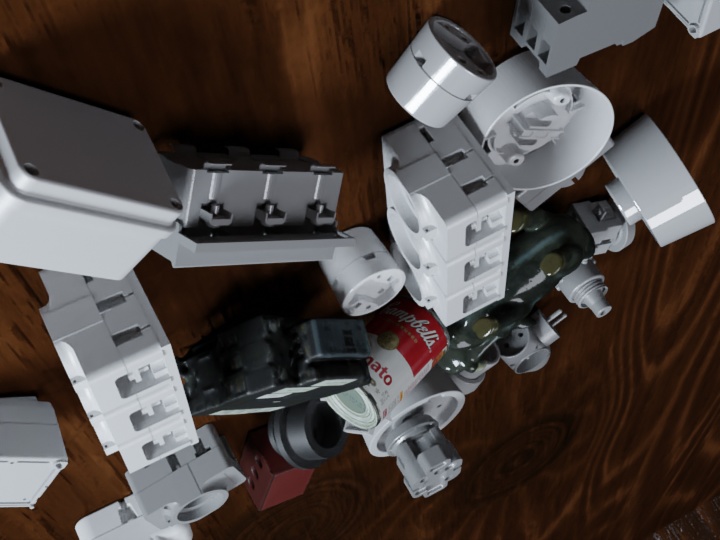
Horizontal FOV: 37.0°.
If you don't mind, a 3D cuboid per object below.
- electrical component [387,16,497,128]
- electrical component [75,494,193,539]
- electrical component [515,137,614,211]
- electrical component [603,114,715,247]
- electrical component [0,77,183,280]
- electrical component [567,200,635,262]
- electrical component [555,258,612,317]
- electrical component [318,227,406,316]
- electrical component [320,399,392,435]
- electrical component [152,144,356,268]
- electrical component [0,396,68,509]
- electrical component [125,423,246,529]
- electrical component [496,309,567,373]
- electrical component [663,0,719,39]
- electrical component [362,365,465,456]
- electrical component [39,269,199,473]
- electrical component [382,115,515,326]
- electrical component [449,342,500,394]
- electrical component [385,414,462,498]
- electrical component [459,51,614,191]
[{"bbox_3d":[0.050,-0.123,0.676,0.055,0.055,0.047,3,140,-48],"label":"electrical component"},{"bbox_3d":[-0.208,0.248,1.004,0.095,0.059,0.053,-24,151,-16],"label":"electrical component"},{"bbox_3d":[0.155,-0.088,0.845,0.083,0.047,0.076,-40,152,14],"label":"electrical component"},{"bbox_3d":[0.243,-0.070,0.906,0.060,0.108,0.108,-32,153,13],"label":"electrical component"},{"bbox_3d":[-0.157,-0.046,0.561,0.057,0.078,0.113,-42,151,24],"label":"electrical component"},{"bbox_3d":[0.220,-0.038,0.997,0.055,0.048,0.066,-11,146,-22],"label":"electrical component"},{"bbox_3d":[0.227,0.019,1.075,0.048,0.062,0.048,-25,151,-15],"label":"electrical component"},{"bbox_3d":[0.000,0.000,0.829,0.055,0.047,0.055,-25,151,-14],"label":"electrical component"},{"bbox_3d":[-0.001,0.105,0.971,0.064,0.081,0.042,25,162,-29],"label":"electrical component"},{"bbox_3d":[-0.071,-0.040,0.666,0.121,0.079,0.063,-3,112,-43],"label":"electrical component"},{"bbox_3d":[-0.265,0.125,0.753,0.096,0.061,0.061,11,131,-43],"label":"electrical component"},{"bbox_3d":[-0.155,0.190,0.968,0.089,0.055,0.050,-30,152,-4],"label":"electrical component"},{"bbox_3d":[0.183,0.068,1.130,0.079,0.044,0.077,-39,152,11],"label":"electrical component"},{"bbox_3d":[0.238,-0.214,0.711,0.061,0.061,0.096,-27,152,-11],"label":"electrical component"},{"bbox_3d":[0.043,0.129,1.066,0.108,0.060,0.108,-25,151,-14],"label":"electrical component"},{"bbox_3d":[-0.162,0.063,0.719,0.062,0.089,0.150,-24,151,-15],"label":"electrical component"},{"bbox_3d":[0.060,-0.034,0.789,0.062,0.089,0.150,-27,152,-11],"label":"electrical component"},{"bbox_3d":[0.111,0.095,1.100,0.045,0.045,0.055,-10,145,-36],"label":"electrical component"},{"bbox_3d":[0.060,0.176,1.029,0.058,0.057,0.078,-25,151,-13],"label":"electrical component"},{"bbox_3d":[0.123,-0.106,0.765,0.099,0.064,0.099,-25,151,-14],"label":"electrical component"}]
